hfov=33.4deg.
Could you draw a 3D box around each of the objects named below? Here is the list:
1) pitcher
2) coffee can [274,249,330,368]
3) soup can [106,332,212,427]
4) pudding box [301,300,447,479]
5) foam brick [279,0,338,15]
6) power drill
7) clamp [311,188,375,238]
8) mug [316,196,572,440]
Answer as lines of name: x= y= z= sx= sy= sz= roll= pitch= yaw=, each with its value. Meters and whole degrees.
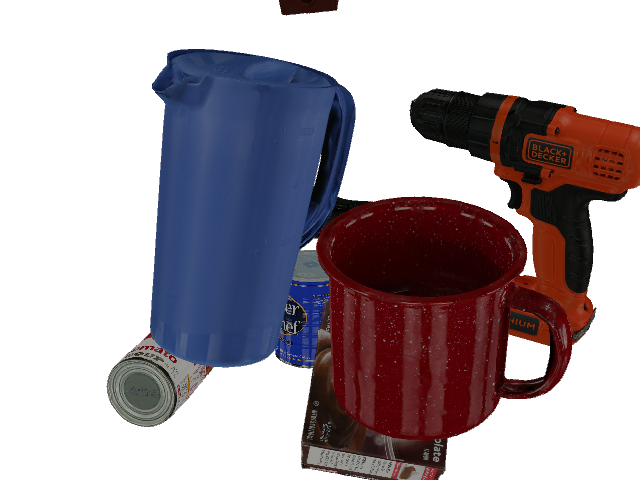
pitcher: x=-0.062 y=-0.027 z=0.865 sx=0.149 sy=0.243 sz=0.145 roll=11 pitch=18 yaw=3
coffee can: x=-0.014 y=0.097 z=1.524 sx=0.103 sy=0.140 sz=0.103 roll=1 pitch=21 yaw=0
soup can: x=-0.145 y=0.119 z=0.977 sx=0.068 sy=0.068 sz=0.102 roll=0 pitch=17 yaw=16
pudding box: x=0.038 y=0.098 z=0.688 sx=0.090 sy=0.113 sz=0.039 roll=9 pitch=-37 yaw=1
foam brick: x=-0.014 y=-0.248 z=0.952 sx=0.053 sy=0.051 sz=0.078 roll=-4 pitch=-41 yaw=9
power drill: x=0.150 y=-0.019 z=0.820 sx=0.185 sy=0.188 sz=0.057 roll=17 pitch=34 yaw=26
clamp: x=0.035 y=-0.020 z=1.200 sx=0.210 sy=0.036 sz=0.164 roll=14 pitch=22 yaw=-5
mug: x=0.056 y=0.039 z=0.486 sx=0.117 sy=0.081 sz=0.093 roll=12 pitch=32 yaw=22
